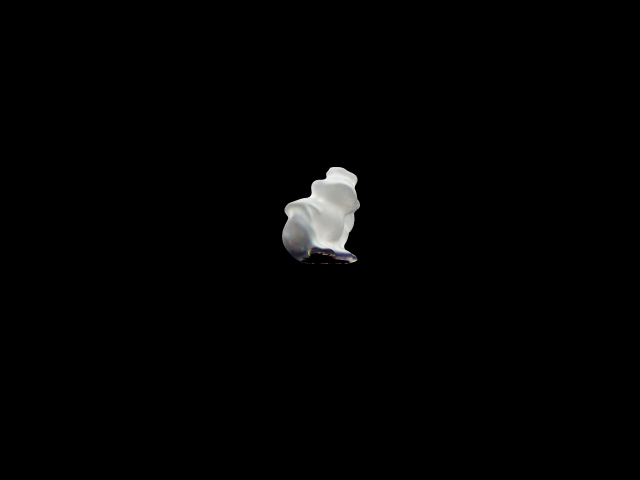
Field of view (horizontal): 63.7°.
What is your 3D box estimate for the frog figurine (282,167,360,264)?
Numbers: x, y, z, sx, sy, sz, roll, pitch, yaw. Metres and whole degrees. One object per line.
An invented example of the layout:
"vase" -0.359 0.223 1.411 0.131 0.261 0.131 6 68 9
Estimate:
"frog figurine" 0.003 -0.043 0.850 0.137 0.161 0.121 10 -18 -34
